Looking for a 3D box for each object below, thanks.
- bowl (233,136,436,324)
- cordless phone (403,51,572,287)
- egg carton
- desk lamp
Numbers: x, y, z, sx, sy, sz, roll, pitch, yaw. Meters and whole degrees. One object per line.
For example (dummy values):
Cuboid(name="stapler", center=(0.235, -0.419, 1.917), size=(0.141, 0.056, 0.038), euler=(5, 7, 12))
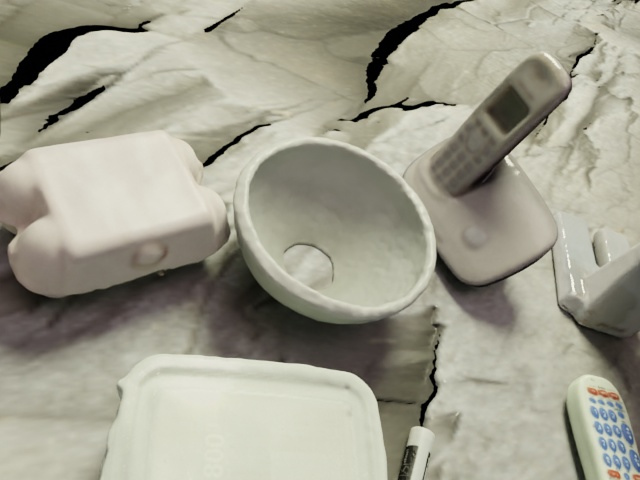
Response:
Cuboid(name="bowl", center=(0.004, 0.002, 0.459), size=(0.168, 0.074, 0.167), euler=(13, 52, -17))
Cuboid(name="cordless phone", center=(0.166, -0.058, 0.508), size=(0.094, 0.185, 0.147), euler=(-15, 64, -33))
Cuboid(name="egg carton", center=(-0.144, -0.019, 0.406), size=(0.151, 0.069, 0.107), euler=(-18, 66, -34))
Cuboid(name="desk lamp", center=(0.318, 0.008, 0.514), size=(0.118, 0.213, 0.203), euler=(20, 50, -11))
